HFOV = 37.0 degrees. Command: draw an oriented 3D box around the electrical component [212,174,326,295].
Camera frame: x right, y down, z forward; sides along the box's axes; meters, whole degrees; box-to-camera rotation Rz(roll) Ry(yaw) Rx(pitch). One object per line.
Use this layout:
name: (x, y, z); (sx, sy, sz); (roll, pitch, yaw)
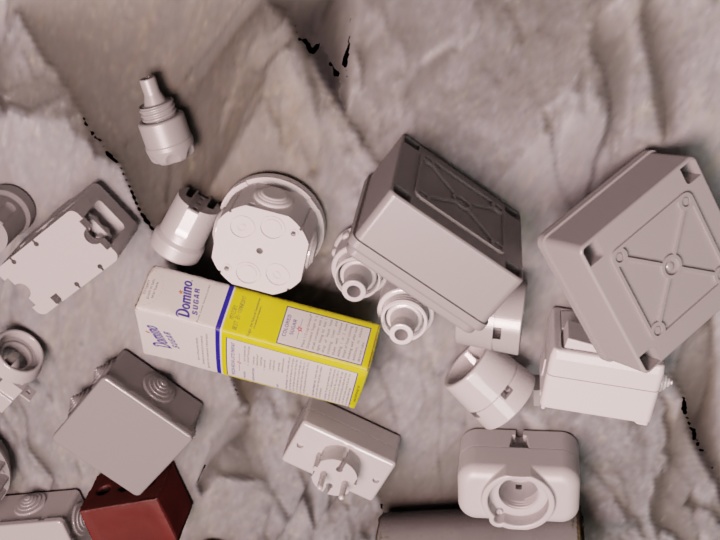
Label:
electrical component: (-0.068, -0.026, 0.788); (0.080, 0.051, 0.080); (4, 120, 7)

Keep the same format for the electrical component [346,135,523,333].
electrical component: (0.053, -0.026, 0.734); (0.109, 0.108, 0.056); (33, 117, -10)

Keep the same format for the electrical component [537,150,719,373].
electrical component: (0.192, -0.007, 0.723); (0.109, 0.056, 0.108); (-38, 112, -14)

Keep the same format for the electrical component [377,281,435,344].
electrical component: (0.034, 0.032, 0.797); (0.043, 0.062, 0.043); (4, 119, 7)

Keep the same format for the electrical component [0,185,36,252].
electrical component: (-0.275, -0.038, 0.818); (0.040, 0.046, 0.040); (4, 120, 7)

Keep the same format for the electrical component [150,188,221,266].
electrical component: (-0.129, -0.033, 0.801); (0.040, 0.040, 0.046); (28, 114, -7)

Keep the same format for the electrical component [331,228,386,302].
electrical component: (0.000, 0.000, 0.784); (0.048, 0.062, 0.048); (4, 120, 7)

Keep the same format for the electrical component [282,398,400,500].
electrical component: (-0.018, 0.156, 0.869); (0.083, 0.075, 0.047); (26, 120, -6)

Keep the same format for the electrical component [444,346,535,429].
electrical component: (0.098, 0.086, 0.823); (0.047, 0.055, 0.055); (42, 118, -11)

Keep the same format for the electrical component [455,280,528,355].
electrical component: (0.097, 0.032, 0.792); (0.047, 0.055, 0.055); (7, 120, 10)

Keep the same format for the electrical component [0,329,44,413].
electrical component: (-0.293, 0.080, 0.890); (0.066, 0.048, 0.055); (40, 126, -14)

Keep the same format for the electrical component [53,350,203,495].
electrical component: (-0.191, 0.126, 0.896); (0.100, 0.048, 0.099); (37, 118, -12)

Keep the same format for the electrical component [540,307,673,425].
electrical component: (0.184, 0.068, 0.793); (0.096, 0.061, 0.061); (9, 121, 4)

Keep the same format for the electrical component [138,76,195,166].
electrical component: (-0.141, -0.107, 0.763); (0.035, 0.035, 0.061); (-9, 115, 14)

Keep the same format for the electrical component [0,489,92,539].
electrical component: (-0.288, 0.249, 0.983); (0.100, 0.048, 0.099); (-8, 118, 14)

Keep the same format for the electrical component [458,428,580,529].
electrical component: (0.127, 0.167, 0.860); (0.095, 0.059, 0.053); (1, 119, 9)

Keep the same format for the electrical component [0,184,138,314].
electrical component: (-0.219, -0.018, 0.814); (0.089, 0.055, 0.050); (-33, 109, 24)
